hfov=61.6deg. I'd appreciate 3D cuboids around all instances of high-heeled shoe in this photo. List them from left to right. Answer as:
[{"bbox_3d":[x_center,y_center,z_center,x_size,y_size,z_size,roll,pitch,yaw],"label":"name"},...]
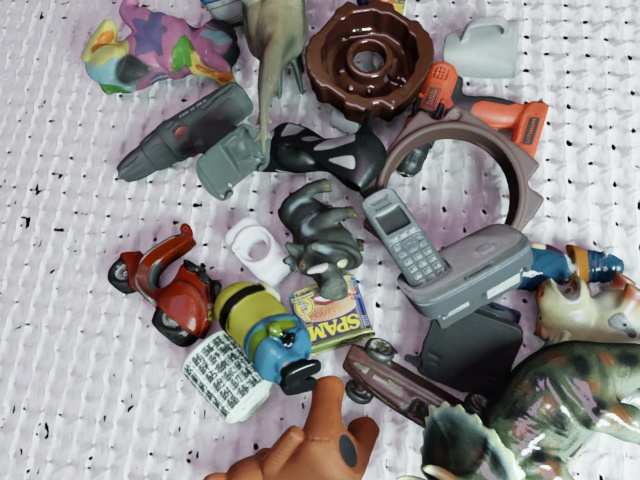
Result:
[{"bbox_3d":[-0.016,-0.095,0.728,0.249,0.086,0.145,-18,45,37],"label":"high-heeled shoe"}]

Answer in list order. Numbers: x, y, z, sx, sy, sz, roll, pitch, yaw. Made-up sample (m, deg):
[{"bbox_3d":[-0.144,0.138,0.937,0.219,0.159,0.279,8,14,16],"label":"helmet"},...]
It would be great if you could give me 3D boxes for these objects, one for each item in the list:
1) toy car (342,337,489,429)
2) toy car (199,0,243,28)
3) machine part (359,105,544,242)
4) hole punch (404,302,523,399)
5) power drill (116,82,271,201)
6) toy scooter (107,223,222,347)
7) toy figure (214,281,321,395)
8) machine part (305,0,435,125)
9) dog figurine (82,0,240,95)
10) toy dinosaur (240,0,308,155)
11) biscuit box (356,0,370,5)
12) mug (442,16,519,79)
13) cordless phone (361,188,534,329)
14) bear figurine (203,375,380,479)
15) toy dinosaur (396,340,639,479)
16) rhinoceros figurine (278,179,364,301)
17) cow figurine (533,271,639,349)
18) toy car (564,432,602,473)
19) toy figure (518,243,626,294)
[{"bbox_3d":[0.118,0.199,0.668,0.202,0.053,0.089,29,119,12],"label":"toy car"},{"bbox_3d":[-0.145,-0.398,0.865,0.109,0.162,0.102,-16,111,10],"label":"toy car"},{"bbox_3d":[0.168,-0.057,0.709,0.201,0.087,0.201,38,96,7],"label":"machine part"},{"bbox_3d":[0.192,0.129,0.689,0.142,0.092,0.115,18,109,12],"label":"hole punch"},{"bbox_3d":[-0.175,-0.129,0.777,0.232,0.085,0.208,-40,35,-11],"label":"power drill"},{"bbox_3d":[-0.203,0.053,0.760,0.184,0.075,0.135,38,80,20],"label":"toy scooter"},{"bbox_3d":[-0.069,0.116,0.680,0.082,0.089,0.180,-59,42,16],"label":"toy figure"},{"bbox_3d":[0.070,-0.251,0.763,0.179,0.056,0.179,-1,77,3],"label":"machine part"},{"bbox_3d":[-0.233,-0.280,0.847,0.219,0.108,0.191,30,78,12],"label":"dog figurine"},{"bbox_3d":[-0.062,-0.304,0.763,0.105,0.198,0.472,-1,41,7],"label":"toy dinosaur"},{"bbox_3d":[0.123,-0.472,0.882,0.059,0.062,0.202,23,78,12],"label":"biscuit box"},{"bbox_3d":[0.235,-0.283,0.793,0.107,0.109,0.080,2,77,22],"label":"mug"},{"bbox_3d":[0.142,-0.004,0.636,0.147,0.088,0.184,-29,60,0],"label":"cordless phone"},{"bbox_3d":[-0.037,0.274,0.665,0.196,0.132,0.120,-31,108,27],"label":"bear figurine"},{"bbox_3d":[0.255,0.188,0.574,0.405,0.131,0.192,-41,87,-13],"label":"toy dinosaur"},{"bbox_3d":[-0.001,-0.002,0.716,0.112,0.073,0.190,-19,47,-9],"label":"rhinoceros figurine"},{"bbox_3d":[0.355,0.108,0.663,0.195,0.085,0.127,31,107,2],"label":"cow figurine"},{"bbox_3d":[0.280,0.245,0.650,0.074,0.056,0.201,37,81,15],"label":"toy car"},{"bbox_3d":[0.316,0.035,0.708,0.155,0.064,0.058,-2,36,2],"label":"toy figure"}]
